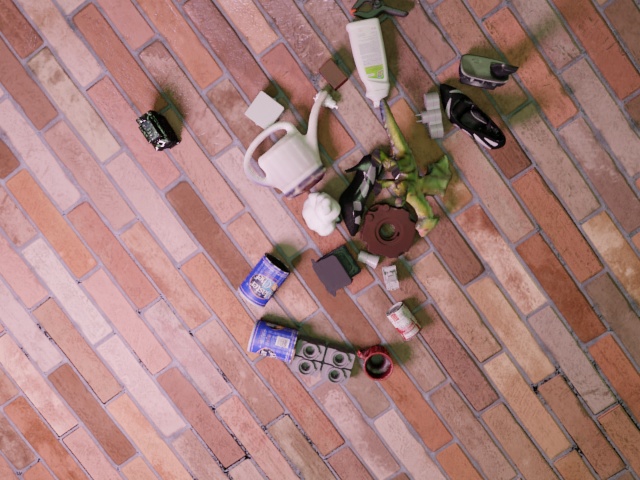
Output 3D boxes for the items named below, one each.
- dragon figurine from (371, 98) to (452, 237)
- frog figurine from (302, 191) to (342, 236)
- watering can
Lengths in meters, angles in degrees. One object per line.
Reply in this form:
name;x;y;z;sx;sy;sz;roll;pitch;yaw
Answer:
dragon figurine;0.287;-0.213;1.535;0.243;0.122;0.410;-2;90;-29
frog figurine;0.005;-0.078;1.542;0.122;0.160;0.137;-10;97;5
watering can;-0.062;-0.269;1.546;0.346;0.105;0.223;-38;99;7
